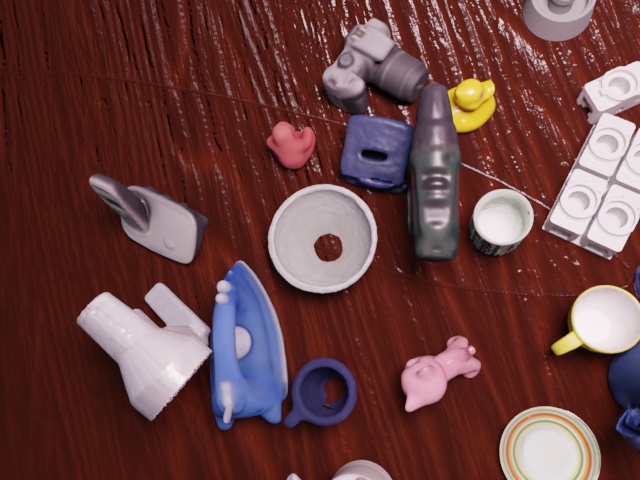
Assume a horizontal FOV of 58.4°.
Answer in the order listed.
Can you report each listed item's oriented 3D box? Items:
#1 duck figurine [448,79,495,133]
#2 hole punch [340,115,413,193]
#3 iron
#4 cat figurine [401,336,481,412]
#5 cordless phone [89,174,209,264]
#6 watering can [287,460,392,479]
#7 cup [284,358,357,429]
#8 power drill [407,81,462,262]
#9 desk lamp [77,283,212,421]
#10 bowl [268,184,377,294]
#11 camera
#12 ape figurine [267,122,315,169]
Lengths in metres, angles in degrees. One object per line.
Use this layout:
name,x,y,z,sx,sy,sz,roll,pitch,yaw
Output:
duck figurine,0.224,-0.216,0.893,0.104,0.086,0.077,-19,75,5
hole punch,0.090,-0.133,0.893,0.108,0.091,0.101,12,80,12
iron,-0.126,0.145,0.841,0.118,0.141,0.258,-10,76,7
cat figurine,0.163,0.184,0.796,0.128,0.118,0.067,-32,74,1
cordless phone,-0.265,-0.038,0.882,0.147,0.185,0.094,21,82,14
watering can,0.038,0.352,0.740,0.172,0.194,0.101,-5,77,9
cup,0.003,0.227,0.825,0.118,0.095,0.091,-42,74,-1
power drill,0.159,-0.075,0.808,0.075,0.208,0.230,-2,77,9
desk lamp,-0.239,0.150,0.821,0.203,0.214,0.118,40,86,15
bowl,0.008,0.003,0.885,0.167,0.075,0.167,-2,77,9
camera,0.094,-0.270,0.919,0.136,0.101,0.143,35,85,15
ape figurine,-0.051,-0.160,0.923,0.077,0.092,0.076,7,79,11
